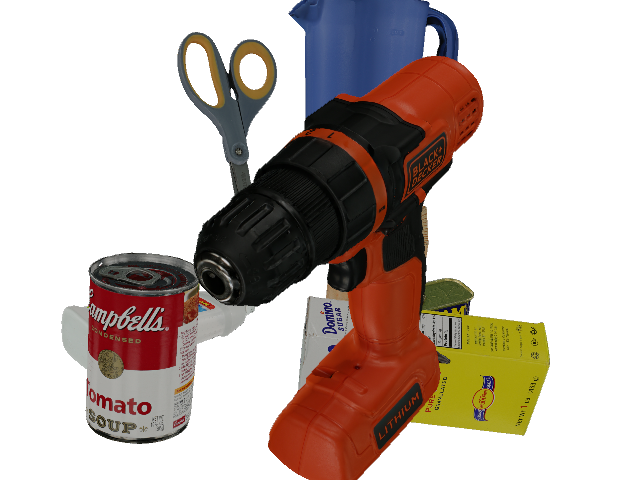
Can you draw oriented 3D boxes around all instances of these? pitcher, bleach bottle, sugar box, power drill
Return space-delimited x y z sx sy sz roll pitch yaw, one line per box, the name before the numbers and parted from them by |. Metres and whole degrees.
pitcher | 0.054 -0.143 1.150 0.149 0.243 0.144 8 12 26
bleach bottle | -0.197 0.103 1.374 0.250 0.068 0.103 -13 28 -39
sugar box | 0.073 0.095 0.793 0.176 0.093 0.048 4 45 -1
power drill | 0.012 0.026 0.497 0.057 0.188 0.184 25 43 27

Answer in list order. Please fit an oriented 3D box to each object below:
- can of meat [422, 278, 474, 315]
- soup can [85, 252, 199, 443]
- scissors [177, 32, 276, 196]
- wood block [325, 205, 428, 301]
can of meat | 0.136 0.102 1.329 0.101 0.084 0.057 -11 30 -26
soup can | -0.112 0.066 0.667 0.068 0.102 0.068 5 18 -2
scissors | -0.058 -0.087 0.908 0.096 0.202 0.016 -24 0 -27
wood block | 0.048 0.072 1.045 0.090 0.206 0.090 6 26 1
